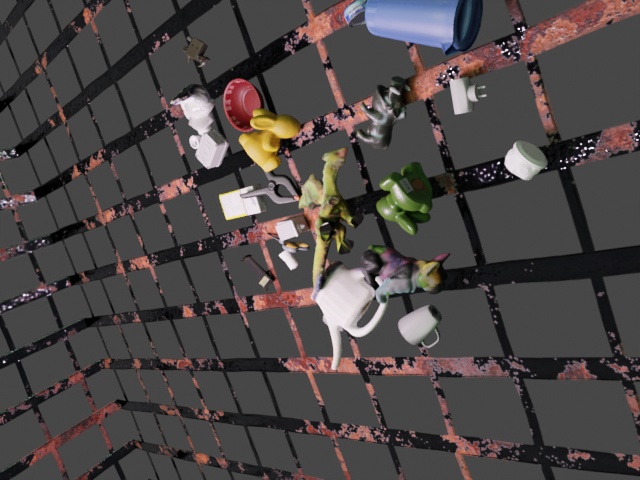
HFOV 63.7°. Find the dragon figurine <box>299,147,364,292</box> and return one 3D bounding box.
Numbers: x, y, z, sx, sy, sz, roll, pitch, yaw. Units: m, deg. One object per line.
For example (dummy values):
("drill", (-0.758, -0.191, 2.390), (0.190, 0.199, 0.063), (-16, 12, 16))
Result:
("dragon figurine", (0.005, -0.075, 1.494), (0.247, 0.122, 0.403), (56, 131, 49))

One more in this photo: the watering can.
("watering can", (0.062, 0.210, 1.543), (0.226, 0.104, 0.343), (40, 112, 20))

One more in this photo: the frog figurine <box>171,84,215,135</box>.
("frog figurine", (-0.400, -0.435, 1.717), (0.136, 0.126, 0.157), (-17, 133, 34))
